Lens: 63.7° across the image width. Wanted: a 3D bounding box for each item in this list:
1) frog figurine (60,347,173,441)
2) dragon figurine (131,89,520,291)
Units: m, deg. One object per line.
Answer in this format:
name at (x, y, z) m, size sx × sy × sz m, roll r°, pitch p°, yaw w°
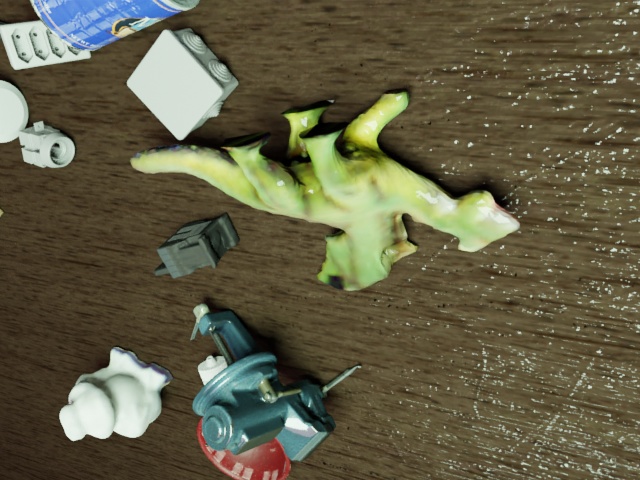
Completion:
frog figurine at (-0.333, 0.265, 0.819) m, size 0.137 × 0.163 × 0.120 m, roll 41°, pitch 125°, yaw -4°
dragon figurine at (0.002, -0.029, 0.575) m, size 0.409 × 0.125 × 0.238 m, roll -5°, pitch 123°, yaw 25°
